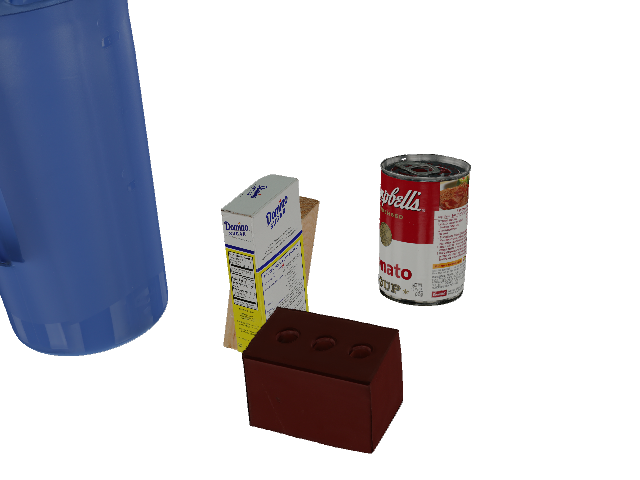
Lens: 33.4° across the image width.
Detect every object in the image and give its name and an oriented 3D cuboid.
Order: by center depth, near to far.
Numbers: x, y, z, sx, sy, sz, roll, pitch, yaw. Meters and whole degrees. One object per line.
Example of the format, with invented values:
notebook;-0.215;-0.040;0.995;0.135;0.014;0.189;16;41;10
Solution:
foam brick;0.002;0.078;0.603;0.078;0.051;0.053;9;31;20
pitcher;-0.176;-0.046;0.673;0.149;0.243;0.145;-10;28;-7
soup can;0.079;-0.009;0.817;0.068;0.102;0.068;0;19;0
sugar box;-0.057;0.027;1.127;0.048;0.176;0.093;11;32;28
wood block;-0.067;0.045;1.449;0.090;0.206;0.090;13;22;10
